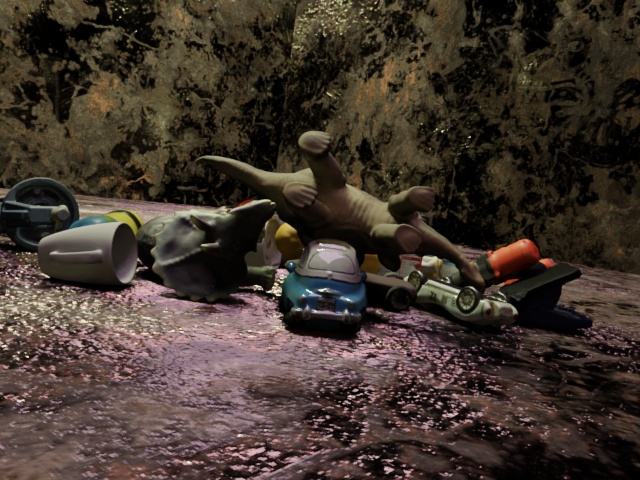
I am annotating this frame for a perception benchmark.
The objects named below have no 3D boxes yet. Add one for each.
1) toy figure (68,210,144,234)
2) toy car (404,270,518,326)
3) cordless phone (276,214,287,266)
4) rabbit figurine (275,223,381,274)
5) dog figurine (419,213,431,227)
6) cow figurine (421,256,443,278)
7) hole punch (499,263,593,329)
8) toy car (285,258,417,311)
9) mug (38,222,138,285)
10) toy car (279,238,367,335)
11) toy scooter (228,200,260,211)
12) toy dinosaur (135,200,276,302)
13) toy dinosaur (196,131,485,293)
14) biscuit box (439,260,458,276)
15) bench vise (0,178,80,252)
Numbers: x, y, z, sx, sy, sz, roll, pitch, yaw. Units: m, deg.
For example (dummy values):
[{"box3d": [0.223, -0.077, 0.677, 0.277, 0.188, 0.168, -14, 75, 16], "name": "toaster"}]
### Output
[{"box3d": [-0.324, -0.003, 0.821, 0.082, 0.089, 0.180, 14, 3, 8], "name": "toy figure"}, {"box3d": [0.201, 0.088, 0.802, 0.073, 0.056, 0.202, 13, 2, -30], "name": "toy car"}, {"box3d": [-0.038, 0.022, 1.041, 0.147, 0.088, 0.184, -26, 56, -11], "name": "cordless phone"}, {"box3d": [-0.002, -0.003, 0.905, 0.173, 0.121, 0.162, 2, 1, -34], "name": "rabbit figurine"}, {"box3d": [0.119, -0.038, 1.044, 0.121, 0.172, 0.190, -40, -3, 33], "name": "dog figurine"}, {"box3d": [0.185, 0.063, 1.033, 0.098, 0.068, 0.167, 2, 2, 15], "name": "cow figurine"}, {"box3d": [0.350, 0.099, 0.839, 0.116, 0.092, 0.142, -20, 3, 10], "name": "hole punch"}, {"box3d": [0.046, 0.067, 0.806, 0.202, 0.053, 0.089, 11, 15, -5], "name": "toy car"}, {"box3d": [-0.303, 0.022, 0.681, 0.107, 0.080, 0.109, -3, 9, 6], "name": "mug"}, {"box3d": [0.006, 0.050, 0.650, 0.109, 0.102, 0.161, 7, 3, 0], "name": "toy car"}, {"box3d": [-0.182, -0.026, 1.238, 0.135, 0.075, 0.183, -5, -30, -4], "name": "toy scooter"}, {"box3d": [-0.202, 0.008, 0.798, 0.192, 0.131, 0.405, 4, 0, -45], "name": "toy dinosaur"}, {"box3d": [0.004, -0.044, 0.732, 0.472, 0.105, 0.198, 29, -19, 15], "name": "toy dinosaur"}, {"box3d": [0.257, 0.065, 1.137, 0.063, 0.059, 0.203, 4, 6, -32], "name": "biscuit box"}, {"box3d": [-0.474, -0.039, 0.843, 0.241, 0.128, 0.223, 3, 0, 44], "name": "bench vise"}]
